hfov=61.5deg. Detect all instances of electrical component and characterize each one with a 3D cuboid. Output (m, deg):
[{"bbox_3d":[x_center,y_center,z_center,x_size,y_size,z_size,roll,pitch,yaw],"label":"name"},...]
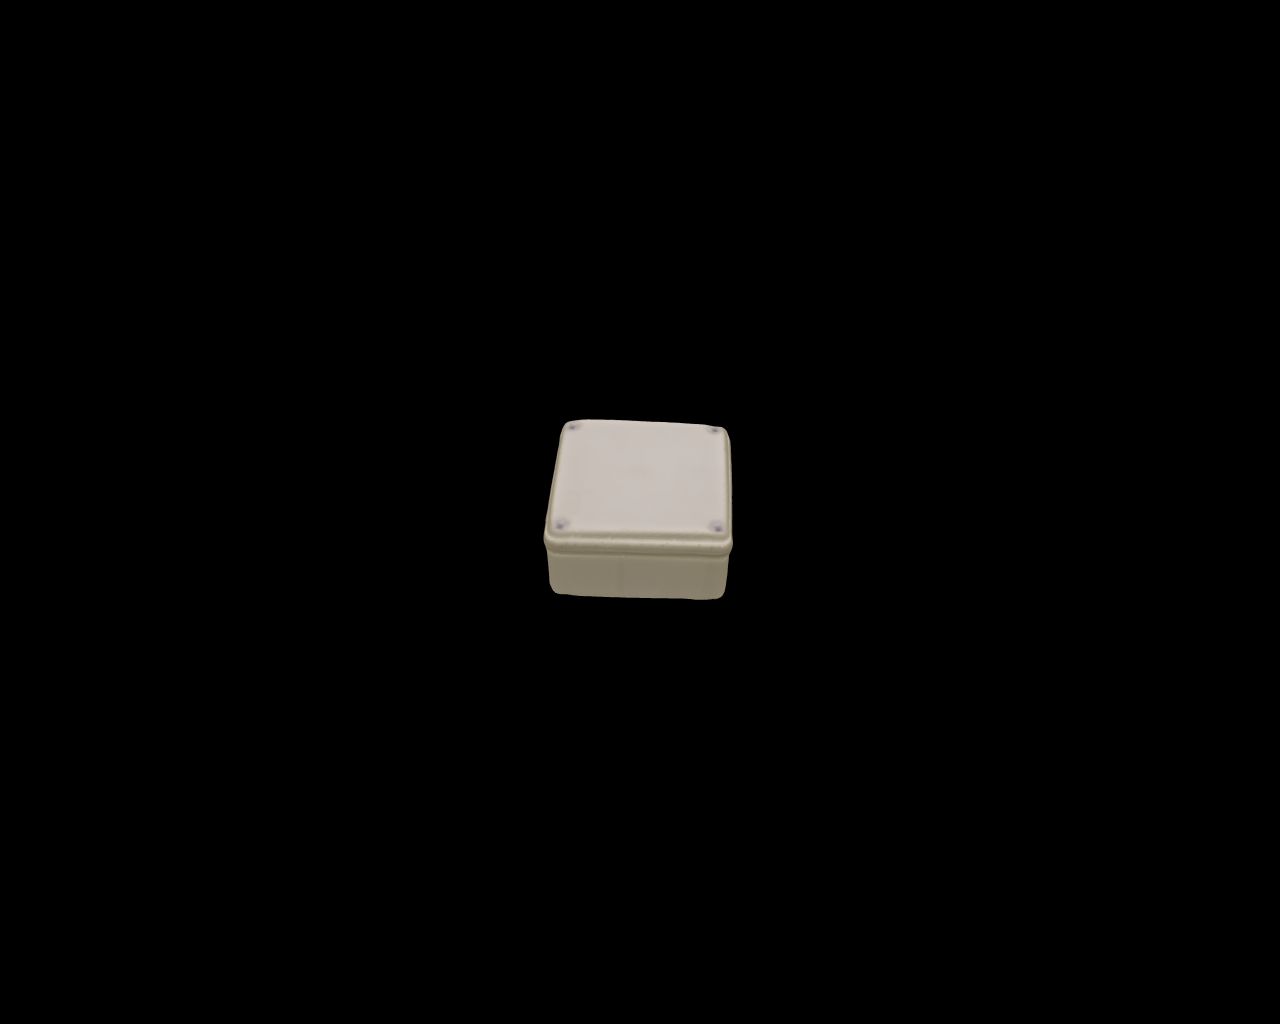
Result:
[{"bbox_3d":[0.001,-0.003,0.650,0.109,0.056,0.109,2,43,2],"label":"electrical component"}]
